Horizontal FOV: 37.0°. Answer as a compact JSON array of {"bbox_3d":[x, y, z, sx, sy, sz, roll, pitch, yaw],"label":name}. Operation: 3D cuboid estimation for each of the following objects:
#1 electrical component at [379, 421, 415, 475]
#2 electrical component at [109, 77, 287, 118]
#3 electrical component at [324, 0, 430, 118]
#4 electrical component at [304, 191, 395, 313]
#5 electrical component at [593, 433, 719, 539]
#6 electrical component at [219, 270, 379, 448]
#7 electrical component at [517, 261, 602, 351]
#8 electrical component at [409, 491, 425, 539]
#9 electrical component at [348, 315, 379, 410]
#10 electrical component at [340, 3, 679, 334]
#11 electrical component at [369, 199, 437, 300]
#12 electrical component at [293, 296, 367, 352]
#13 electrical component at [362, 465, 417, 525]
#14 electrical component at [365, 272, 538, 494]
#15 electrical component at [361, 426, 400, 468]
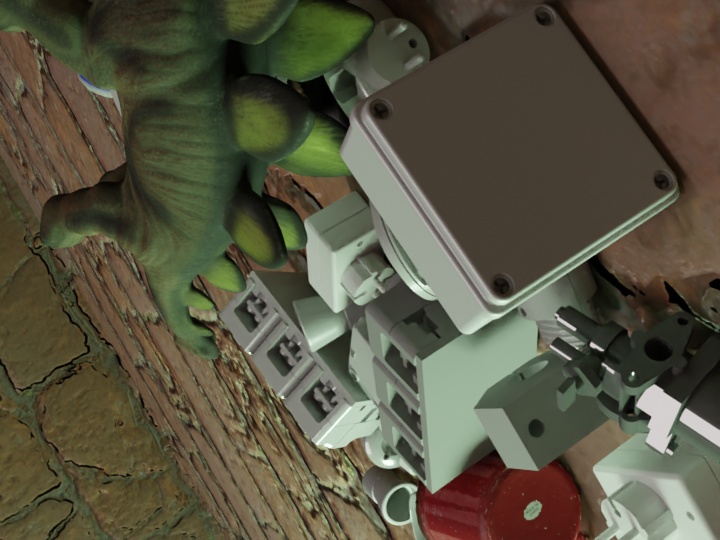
[{"bbox_3d":[0.046,0.136,0.895,0.055,0.048,0.066,56,162,30],"label":"electrical component"},{"bbox_3d":[-0.115,-0.131,0.744,0.186,0.060,0.105,7,122,61],"label":"electrical component"},{"bbox_3d":[0.014,-0.116,0.598,0.077,0.043,0.079,60,159,-6],"label":"electrical component"},{"bbox_3d":[0.000,0.000,0.799,0.075,0.047,0.083,49,158,27],"label":"electrical component"},{"bbox_3d":[0.154,0.126,0.566,0.047,0.076,0.083,60,161,-3],"label":"electrical component"},{"bbox_3d":[-0.043,0.076,0.930,0.150,0.061,0.089,50,-157,23],"label":"electrical component"},{"bbox_3d":[0.101,0.007,0.567,0.043,0.043,0.081,12,130,65],"label":"electrical component"},{"bbox_3d":[0.078,0.230,0.925,0.099,0.064,0.099,49,158,27],"label":"electrical component"},{"bbox_3d":[0.034,0.080,0.832,0.099,0.048,0.099,51,159,22],"label":"electrical component"},{"bbox_3d":[0.065,-0.045,0.481,0.108,0.109,0.056,56,163,7],"label":"electrical component"},{"bbox_3d":[0.044,-0.028,0.596,0.080,0.051,0.080,44,-147,-38],"label":"electrical component"},{"bbox_3d":[-0.016,0.034,0.862,0.044,0.065,0.044,159,90,-87],"label":"electrical component"},{"bbox_3d":[0.029,0.220,1.068,0.065,0.044,0.044,28,145,64],"label":"electrical component"},{"bbox_3d":[0.058,0.059,0.681,0.062,0.089,0.150,45,156,35],"label":"electrical component"},{"bbox_3d":[0.022,0.151,0.980,0.048,0.048,0.062,63,169,-11],"label":"electrical component"}]
